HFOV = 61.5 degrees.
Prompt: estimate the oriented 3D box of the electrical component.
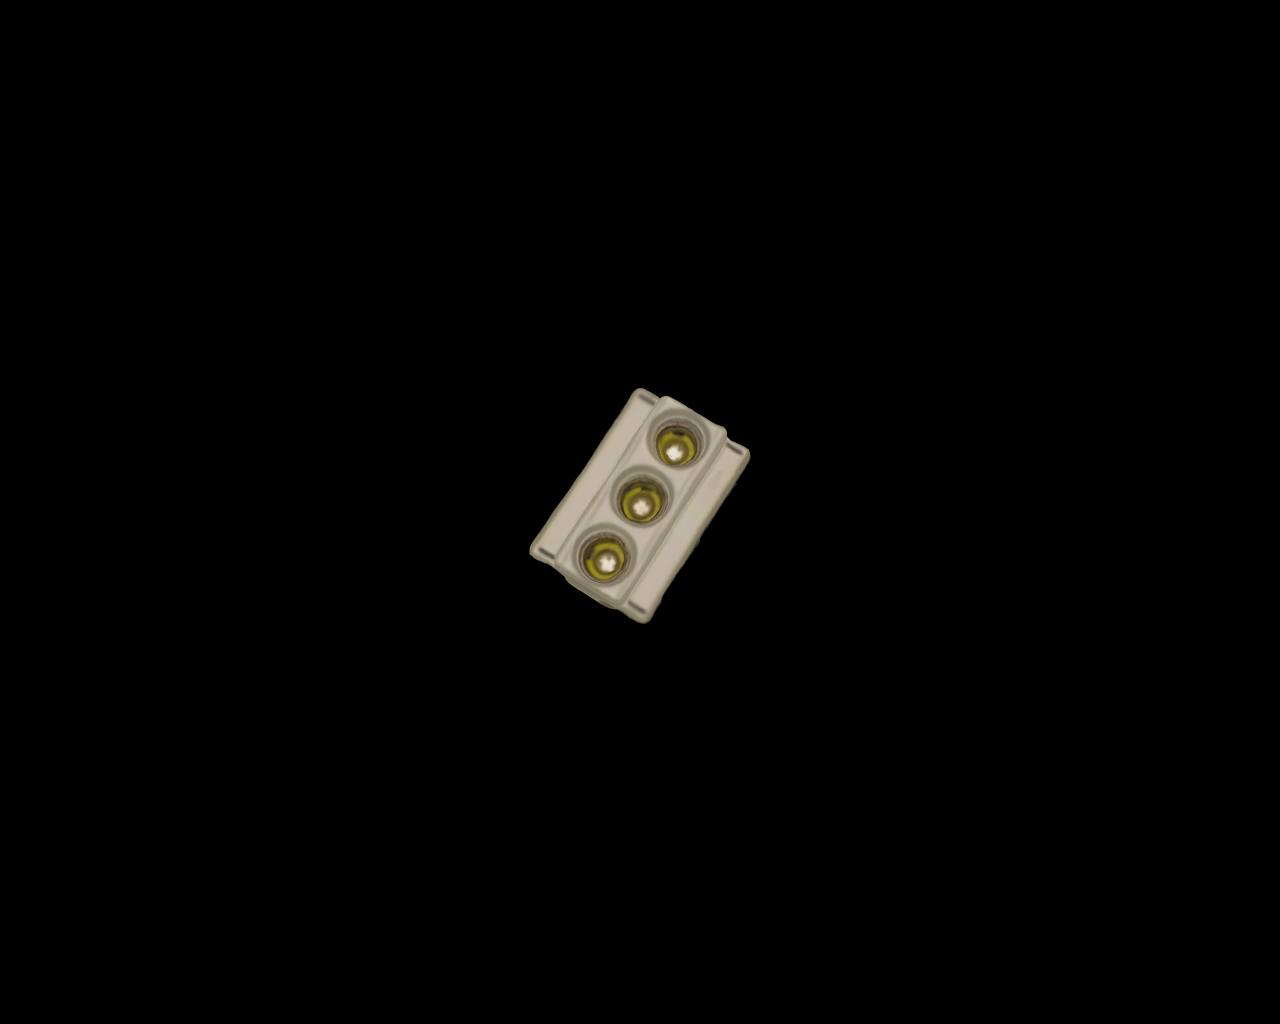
[{"bbox_3d":[0.001,-0.003,0.650,0.079,0.121,0.063,31,-11,7],"label":"electrical component"}]
